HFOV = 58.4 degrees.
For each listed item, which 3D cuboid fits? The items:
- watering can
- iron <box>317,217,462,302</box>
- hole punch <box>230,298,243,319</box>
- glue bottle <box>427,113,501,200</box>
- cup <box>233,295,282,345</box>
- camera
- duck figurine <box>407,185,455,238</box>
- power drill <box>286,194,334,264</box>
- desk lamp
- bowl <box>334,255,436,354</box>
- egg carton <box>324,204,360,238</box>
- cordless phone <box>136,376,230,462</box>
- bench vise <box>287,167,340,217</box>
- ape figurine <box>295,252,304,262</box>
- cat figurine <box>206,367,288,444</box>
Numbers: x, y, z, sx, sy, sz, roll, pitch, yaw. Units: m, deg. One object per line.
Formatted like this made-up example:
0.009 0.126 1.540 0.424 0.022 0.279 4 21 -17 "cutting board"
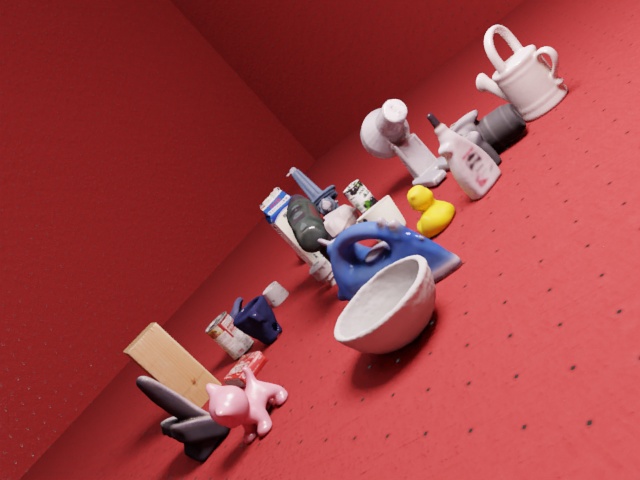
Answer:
0.387 -0.337 1.142 0.172 0.194 0.101 -34 14 38 "watering can"
0.101 0.020 0.946 0.119 0.141 0.257 -51 13 -34 "iron"
-0.212 0.215 1.459 0.101 0.091 0.108 -41 11 9 "hole punch"
0.246 -0.157 1.018 0.078 0.173 0.037 -48 12 -25 "glue bottle"
-0.127 0.184 1.258 0.092 0.095 0.117 -46 11 -13 "cup"
0.324 -0.207 1.123 0.136 0.101 0.143 -36 13 32 "camera"
0.196 -0.060 1.059 0.077 0.086 0.105 -37 13 31 "duck figurine"
0.011 0.004 1.151 0.075 0.208 0.229 -42 11 6 "power drill"
0.203 -0.231 1.346 0.118 0.213 0.203 -45 11 -9 "desk lamp"
0.103 0.103 0.799 0.167 0.075 0.167 -41 11 10 "bowl"
0.041 -0.032 1.553 0.150 0.069 0.107 -29 18 52 "egg carton"
-0.262 0.305 1.040 0.094 0.185 0.147 -50 13 -33 "cordless phone"
0.001 -0.137 1.693 0.121 0.220 0.207 -46 12 -16 "bench vise"
-0.050 0.011 1.653 0.076 0.092 0.078 -41 11 13 "ape figurine"
-0.127 0.258 0.917 0.067 0.118 0.128 -36 13 34 "cat figurine"
